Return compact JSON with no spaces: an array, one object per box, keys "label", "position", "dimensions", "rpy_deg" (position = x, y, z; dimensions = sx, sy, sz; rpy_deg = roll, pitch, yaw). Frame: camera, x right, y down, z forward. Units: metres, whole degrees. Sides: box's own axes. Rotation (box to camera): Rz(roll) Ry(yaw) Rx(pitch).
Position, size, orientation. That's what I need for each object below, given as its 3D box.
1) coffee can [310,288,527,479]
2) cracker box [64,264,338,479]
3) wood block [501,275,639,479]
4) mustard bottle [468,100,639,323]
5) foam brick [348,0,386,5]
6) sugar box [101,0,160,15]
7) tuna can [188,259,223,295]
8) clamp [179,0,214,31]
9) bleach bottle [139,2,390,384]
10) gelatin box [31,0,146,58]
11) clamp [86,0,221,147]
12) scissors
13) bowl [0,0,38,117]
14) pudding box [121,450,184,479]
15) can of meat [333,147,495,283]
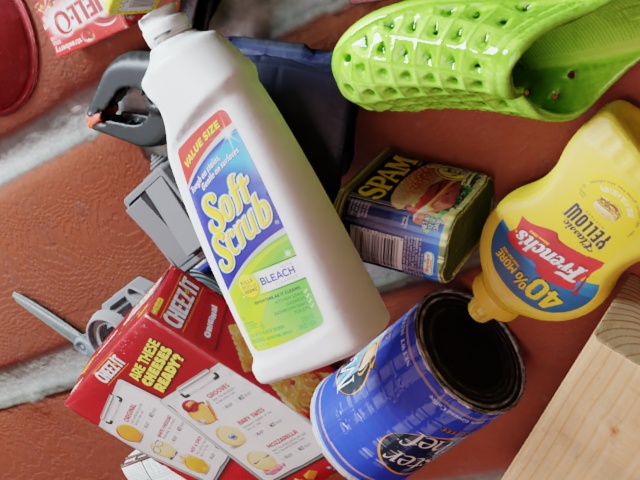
[{"label":"coffee can","position":[0.072,0.116,0.813],"dimensions":[0.103,0.102,0.141],"rpy_deg":[47,131,2]},{"label":"cracker box","position":[-0.084,0.137,0.911],"dimensions":[0.213,0.072,0.164],"rpy_deg":[35,131,-12]},{"label":"wood block","position":[0.199,0.140,0.753],"dimensions":[0.090,0.090,0.206],"rpy_deg":[32,129,15]},{"label":"mustard bottle","position":[0.164,0.000,0.718],"dimensions":[0.096,0.058,0.192],"rpy_deg":[45,131,3]},{"label":"foam brick","position":[0.051,-0.186,0.674],"dimensions":[0.051,0.078,0.053],"rpy_deg":[0,116,31]},{"label":"sugar box","position":[-0.157,-0.255,0.756],"dimensions":[0.176,0.048,0.093],"rpy_deg":[61,139,19]},{"label":"tuna can","position":[-0.092,0.058,0.933],"dimensions":[0.086,0.033,0.086],"rpy_deg":[16,123,26]},{"label":"clamp","position":[-0.069,-0.236,0.741],"dimensions":[0.165,0.036,0.210],"rpy_deg":[-22,99,28]},{"label":"bleach bottle","position":[-0.052,-0.034,0.704],"dimensions":[0.103,0.068,0.251],"rpy_deg":[-23,99,36]},{"label":"gelatin box","position":[-0.191,-0.195,0.858],"dimensions":[0.089,0.030,0.073],"rpy_deg":[-12,109,37]},{"label":"clamp","position":[-0.121,-0.129,0.846],"dimensions":[0.172,0.039,0.120],"rpy_deg":[-5,105,28]},{"label":"scissors","position":[-0.228,0.123,1.071],"dimensions":[0.202,0.016,0.096],"rpy_deg":[19,124,24]},{"label":"bowl","position":[-0.328,-0.176,0.942],"dimensions":[0.162,0.055,0.162],"rpy_deg":[16,123,26]},{"label":"pudding box","position":[-0.136,0.252,1.069],"dimensions":[0.090,0.039,0.113],"rpy_deg":[-26,101,39]},{"label":"can of meat","position":[0.067,-0.017,0.744],"dimensions":[0.084,0.102,0.057],"rpy_deg":[16,123,23]}]
